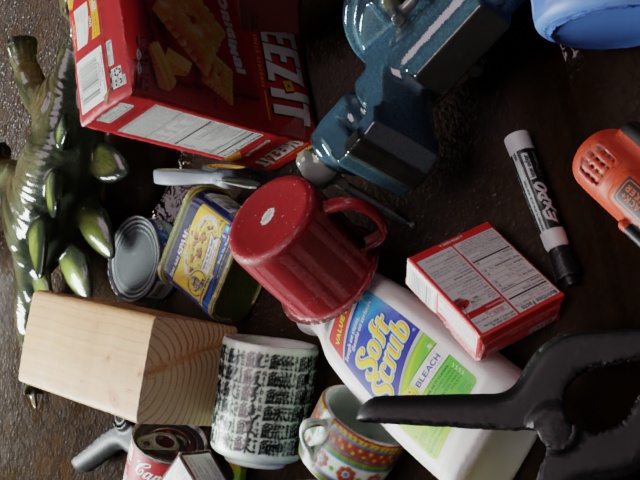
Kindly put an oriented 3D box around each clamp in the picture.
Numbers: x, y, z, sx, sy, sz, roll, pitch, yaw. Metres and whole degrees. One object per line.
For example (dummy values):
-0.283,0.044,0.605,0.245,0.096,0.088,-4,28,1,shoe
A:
-0.188,0.184,1.049,0.172,0.039,0.120,9,91,46,clamp
0.148,0.131,0.670,0.210,0.036,0.164,-29,73,5,clamp

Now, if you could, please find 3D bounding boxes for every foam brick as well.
-0.040,-0.214,0.871,0.078,0.053,0.051,94,179,-59,foam brick

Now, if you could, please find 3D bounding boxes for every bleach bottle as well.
0.053,0.089,0.810,0.251,0.068,0.102,34,99,44,bleach bottle

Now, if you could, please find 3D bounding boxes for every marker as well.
0.158,-0.022,0.755,0.020,0.020,0.121,-34,61,36,marker

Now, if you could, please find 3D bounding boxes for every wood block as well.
-0.179,0.104,0.965,0.207,0.090,0.090,6,85,48,wood block

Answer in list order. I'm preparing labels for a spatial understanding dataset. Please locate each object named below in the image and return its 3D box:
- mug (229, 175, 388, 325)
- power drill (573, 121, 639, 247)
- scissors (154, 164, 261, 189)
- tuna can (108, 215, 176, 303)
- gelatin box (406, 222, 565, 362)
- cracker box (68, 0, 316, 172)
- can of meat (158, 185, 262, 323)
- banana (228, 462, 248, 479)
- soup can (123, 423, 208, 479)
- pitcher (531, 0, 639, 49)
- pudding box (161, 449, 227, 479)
-0.005,0.001,0.805,0.117,0.081,0.093,-21,44,28,mug
0.259,-0.057,0.634,0.188,0.057,0.185,-57,50,22,power drill
-0.099,-0.052,0.911,0.202,0.096,0.016,-117,25,-82,scissors
-0.174,0.020,1.064,0.086,0.033,0.086,-8,78,44,tuna can
0.115,0.035,0.751,0.089,0.073,0.030,49,153,36,gelatin box
-0.104,-0.160,0.897,0.072,0.213,0.164,-24,67,38,cracker box
-0.091,0.013,0.968,0.084,0.057,0.102,35,109,40,can of meat
-0.106,0.133,0.977,0.070,0.037,0.198,-51,52,27,banana
-0.145,0.218,0.966,0.069,0.068,0.102,40,126,40,soup can
0.177,-0.254,0.691,0.149,0.144,0.243,-7,82,42,pitcher
-0.100,0.244,0.874,0.090,0.039,0.114,-54,53,23,pudding box
